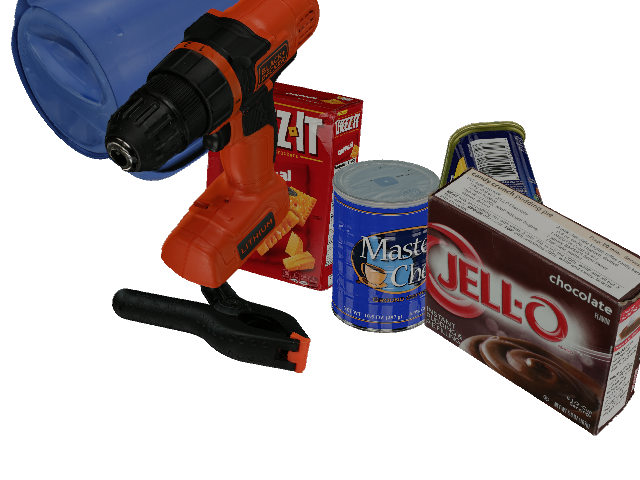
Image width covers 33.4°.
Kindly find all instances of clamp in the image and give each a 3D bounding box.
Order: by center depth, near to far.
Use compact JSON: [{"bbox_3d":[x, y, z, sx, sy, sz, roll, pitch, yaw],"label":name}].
[{"bbox_3d":[-0.074,0.063,0.893,0.172,0.039,0.120,20,27,24],"label":"clamp"}]

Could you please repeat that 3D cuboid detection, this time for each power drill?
[{"bbox_3d":[-0.067,-0.056,0.685,0.057,0.188,0.184,30,52,17],"label":"power drill"}]

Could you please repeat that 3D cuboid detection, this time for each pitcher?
[{"bbox_3d":[-0.121,-0.170,0.904,0.145,0.149,0.242,29,50,31],"label":"pitcher"}]

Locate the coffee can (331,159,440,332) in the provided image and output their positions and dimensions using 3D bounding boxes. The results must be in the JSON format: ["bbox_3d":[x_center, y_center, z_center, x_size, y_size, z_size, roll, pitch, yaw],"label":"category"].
[{"bbox_3d":[0.062,0.004,1.045,0.103,0.140,0.103,0,27,0],"label":"coffee can"}]

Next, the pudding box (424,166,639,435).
[{"bbox_3d":[0.103,0.028,0.518,0.114,0.090,0.039,31,52,33],"label":"pudding box"}]

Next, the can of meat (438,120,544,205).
[{"bbox_3d":[0.124,-0.022,0.776,0.057,0.084,0.102,-4,-36,-7],"label":"can of meat"}]

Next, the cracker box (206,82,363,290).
[{"bbox_3d":[-0.047,-0.065,1.209,0.164,0.214,0.072,15,23,26],"label":"cracker box"}]
